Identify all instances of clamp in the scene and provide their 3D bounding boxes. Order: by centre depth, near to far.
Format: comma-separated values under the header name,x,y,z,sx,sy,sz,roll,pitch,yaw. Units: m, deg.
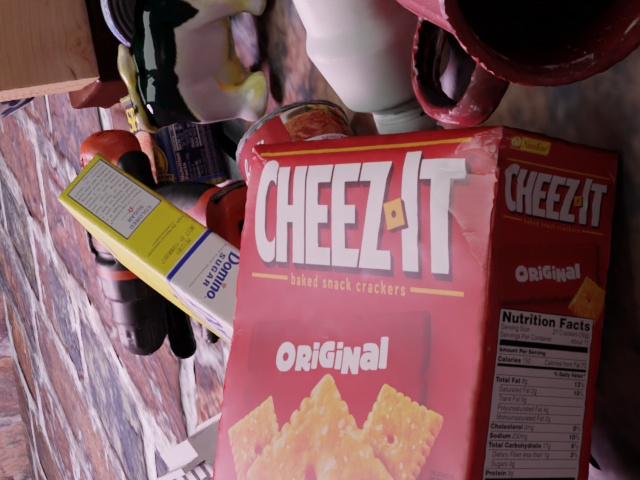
name,x,y,z,sx,sy,sz,roll,pitch,yaw
clamp,-0.149,0.032,1.013,0.172,0.039,0.120,-130,39,-60

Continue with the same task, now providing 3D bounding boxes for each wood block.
name,x,y,z,sx,sy,sz,roll,pitch,yaw
wood block,-0.235,-0.214,0.803,0.090,0.090,0.206,-176,75,-68

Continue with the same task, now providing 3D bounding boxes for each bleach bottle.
name,x,y,z,sx,sy,sz,roll,pitch,yaw
bleach bottle,0.007,-0.158,0.453,0.068,0.102,0.251,-6,119,30

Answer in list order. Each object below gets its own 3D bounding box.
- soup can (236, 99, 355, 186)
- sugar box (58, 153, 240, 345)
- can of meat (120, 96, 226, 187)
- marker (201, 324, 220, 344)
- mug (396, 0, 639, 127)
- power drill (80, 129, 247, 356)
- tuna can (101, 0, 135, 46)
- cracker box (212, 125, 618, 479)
name,x,y,z,sx,sy,sz,roll,pitch,yaw
soup can,0.003,-0.016,0.578,0.069,0.068,0.102,109,142,-52
sugar box,-0.075,0.020,0.644,0.176,0.048,0.093,35,168,37
can of meat,-0.117,-0.081,0.855,0.102,0.057,0.084,-176,73,-68
marker,-0.097,0.032,0.910,0.020,0.020,0.121,-144,47,-60
mug,0.060,-0.096,0.362,0.082,0.093,0.117,-131,52,-59
power drill,-0.102,0.015,0.783,0.188,0.057,0.184,11,117,42
tuna can,-0.111,-0.171,0.754,0.034,0.086,0.086,-150,52,-65
cracker box,0.027,0.066,0.437,0.164,0.071,0.214,3,86,54
